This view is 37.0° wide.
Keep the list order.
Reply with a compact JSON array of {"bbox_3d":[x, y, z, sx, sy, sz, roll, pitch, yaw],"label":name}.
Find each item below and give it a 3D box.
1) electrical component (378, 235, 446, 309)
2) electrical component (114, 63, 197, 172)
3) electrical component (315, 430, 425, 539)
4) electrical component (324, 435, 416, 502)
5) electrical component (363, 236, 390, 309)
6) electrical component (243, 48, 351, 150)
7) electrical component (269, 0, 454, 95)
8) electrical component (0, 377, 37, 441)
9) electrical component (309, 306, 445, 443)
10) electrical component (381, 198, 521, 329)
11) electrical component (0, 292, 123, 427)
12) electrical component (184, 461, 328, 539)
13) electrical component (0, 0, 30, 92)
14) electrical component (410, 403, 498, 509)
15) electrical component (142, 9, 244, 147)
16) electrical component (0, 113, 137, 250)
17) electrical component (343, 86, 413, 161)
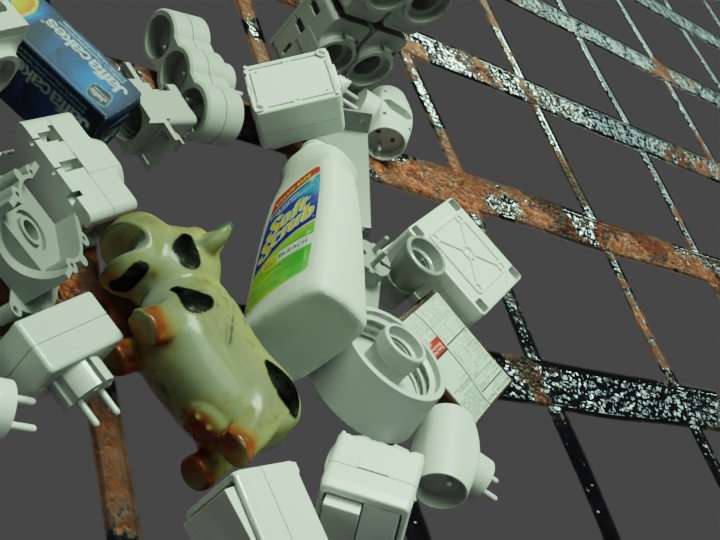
[{"bbox_3d":[0.039,0.005,0.962,0.044,0.065,0.044,28,38,-25],"label":"electrical component"},{"bbox_3d":[-0.174,-0.126,0.886,0.081,0.042,0.064,56,31,12],"label":"electrical component"},{"bbox_3d":[0.001,0.170,0.734,0.062,0.096,0.061,16,35,6],"label":"electrical component"},{"bbox_3d":[0.007,0.151,0.797,0.055,0.048,0.066,31,36,-35],"label":"electrical component"},{"bbox_3d":[0.000,0.000,0.915,0.047,0.076,0.083,32,37,-21],"label":"electrical component"},{"bbox_3d":[-0.054,-0.157,1.000,0.096,0.061,0.061,-14,56,-5],"label":"electrical component"},{"bbox_3d":[0.009,-0.262,1.094,0.105,0.186,0.060,6,51,-45],"label":"electrical component"},{"bbox_3d":[-0.224,0.077,0.619,0.079,0.044,0.077,17,44,-36],"label":"electrical component"},{"bbox_3d":[0.019,0.077,0.855,0.108,0.060,0.108,32,27,-18],"label":"electrical component"},{"bbox_3d":[0.086,-0.001,1.027,0.108,0.056,0.109,49,34,3],"label":"electrical component"},{"bbox_3d":[-0.181,0.064,0.677,0.076,0.047,0.066,52,34,6],"label":"electrical component"},{"bbox_3d":[-0.062,0.178,0.678,0.061,0.062,0.096,0,55,-48],"label":"electrical component"},{"bbox_3d":[-0.278,-0.152,0.754,0.055,0.089,0.050,49,34,2],"label":"electrical component"},{"bbox_3d":[0.082,0.159,0.871,0.079,0.043,0.077,36,35,-17],"label":"electrical component"},{"bbox_3d":[-0.136,-0.169,0.960,0.074,0.052,0.138,3,52,-46],"label":"electrical component"},{"bbox_3d":[-0.209,-0.063,0.774,0.089,0.050,0.056,52,35,7],"label":"electrical component"},{"bbox_3d":[0.013,-0.163,1.125,0.079,0.043,0.077,30,37,-23],"label":"electrical component"}]
